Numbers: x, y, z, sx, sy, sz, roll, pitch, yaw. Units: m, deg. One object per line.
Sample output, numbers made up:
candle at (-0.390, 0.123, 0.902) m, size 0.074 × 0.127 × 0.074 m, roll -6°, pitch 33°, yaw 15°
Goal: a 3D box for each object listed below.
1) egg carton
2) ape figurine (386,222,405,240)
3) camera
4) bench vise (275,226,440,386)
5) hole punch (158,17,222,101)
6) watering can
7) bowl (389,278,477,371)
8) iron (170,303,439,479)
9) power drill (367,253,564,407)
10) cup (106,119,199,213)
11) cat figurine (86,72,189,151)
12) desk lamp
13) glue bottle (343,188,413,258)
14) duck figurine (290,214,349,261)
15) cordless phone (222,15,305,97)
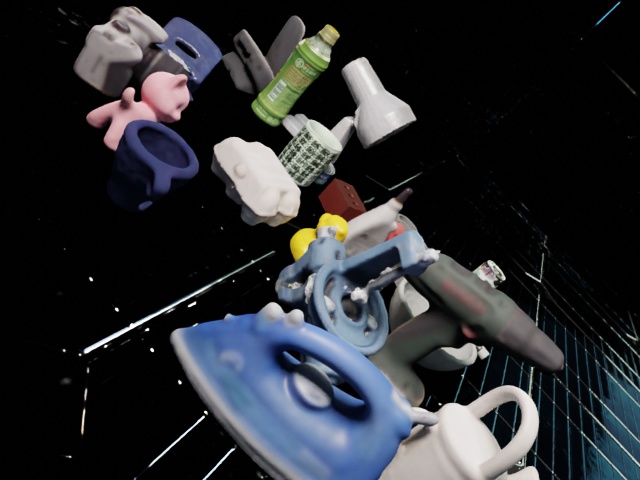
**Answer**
egg carton at (-0.098, -0.089, 0.866) m, size 0.107 × 0.069 × 0.150 m, roll 0°, pitch 50°, yaw -56°
ape figurine at (0.112, 0.005, 1.012) m, size 0.078 × 0.092 × 0.076 m, roll 22°, pitch 34°, yaw -40°
camera at (-0.263, -0.265, 0.847) m, size 0.137 × 0.100 × 0.143 m, roll 36°, pitch 26°, yaw -17°
bench vise at (0.034, 0.041, 0.692) m, size 0.122 × 0.219 × 0.207 m, roll 13°, pitch 40°, yaw -48°
hole punch at (-0.231, -0.307, 0.968) m, size 0.109 × 0.091 × 0.101 m, roll 37°, pitch 26°, yaw -16°
watering can at (0.162, 0.233, 0.626) m, size 0.173 × 0.193 × 0.100 m, roll 27°, pitch 30°, yaw -33°
bowl at (0.163, 0.144, 0.901) m, size 0.168 × 0.074 × 0.167 m, roll 35°, pitch 27°, yaw -20°
iron at (-0.014, 0.140, 0.563) m, size 0.258 × 0.141 × 0.119 m, roll 42°, pitch 25°, yaw -6°
power drill at (0.174, 0.135, 0.774) m, size 0.229 × 0.208 × 0.076 m, roll 48°, pitch 25°, yaw 7°
cup at (-0.199, -0.067, 0.652) m, size 0.092 × 0.094 × 0.117 m, roll 26°, pitch 31°, yaw -35°
cat figurine at (-0.225, -0.182, 0.758) m, size 0.067 × 0.117 × 0.128 m, roll 47°, pitch 25°, yaw 6°
desk lamp at (0.063, -0.252, 1.182) m, size 0.203 × 0.213 × 0.118 m, roll 47°, pitch 25°, yaw 5°
glue bottle at (0.087, -0.022, 0.920) m, size 0.078 × 0.173 × 0.037 m, roll 29°, pitch 29°, yaw -31°
duck figurine at (0.008, 0.003, 0.867) m, size 0.078 × 0.086 × 0.104 m, roll 30°, pitch 29°, yaw -29°
cordless phone at (-0.106, -0.396, 1.179) m, size 0.094 × 0.184 × 0.147 m, roll 7°, pitch 44°, yaw -52°
